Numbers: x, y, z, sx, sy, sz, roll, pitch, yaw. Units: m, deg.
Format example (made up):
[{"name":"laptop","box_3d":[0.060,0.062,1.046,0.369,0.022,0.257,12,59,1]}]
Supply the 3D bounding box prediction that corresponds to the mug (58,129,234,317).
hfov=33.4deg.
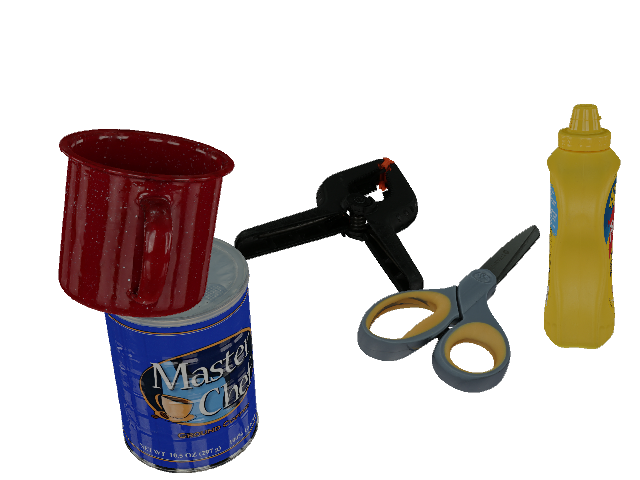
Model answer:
[{"name":"mug","box_3d":[-0.095,-0.005,0.570,0.093,0.081,0.117,3,19,-20]}]

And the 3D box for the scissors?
[{"name":"scissors","box_3d":[0.109,0.040,0.660,0.201,0.016,0.096,-20,43,-39]}]

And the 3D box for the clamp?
[{"name":"clamp","box_3d":[0.041,-0.016,0.957,0.165,0.036,0.209,19,34,19]}]

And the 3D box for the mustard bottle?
[{"name":"mustard bottle","box_3d":[0.213,-0.015,0.870,0.058,0.192,0.096,2,18,16]}]

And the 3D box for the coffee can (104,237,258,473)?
[{"name":"coffee can","box_3d":[-0.099,0.080,0.767,0.103,0.140,0.103,-1,34,0]}]
